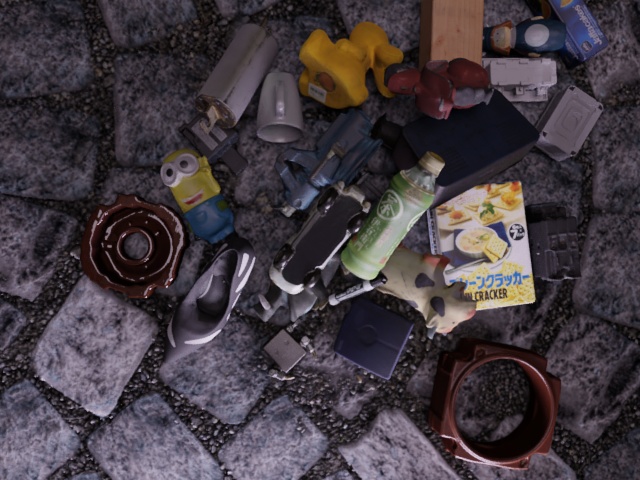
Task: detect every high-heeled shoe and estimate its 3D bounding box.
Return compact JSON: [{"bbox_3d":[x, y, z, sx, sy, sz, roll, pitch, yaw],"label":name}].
[{"bbox_3d":[-0.186,0.104,0.871,0.086,0.145,0.248,32,85,-2],"label":"high-heeled shoe"}]

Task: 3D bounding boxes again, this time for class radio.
[{"bbox_3d":[0.242,-0.160,0.908,0.230,0.073,0.131,-27,71,-22],"label":"radio"}]

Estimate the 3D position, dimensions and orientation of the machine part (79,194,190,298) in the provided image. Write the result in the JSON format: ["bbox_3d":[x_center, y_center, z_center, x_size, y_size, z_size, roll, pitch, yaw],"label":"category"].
[{"bbox_3d":[-0.310,0.010,0.908,0.179,0.056,0.179,0,89,-3],"label":"machine part"}]

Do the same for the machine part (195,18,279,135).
[{"bbox_3d":[-0.136,-0.273,0.894,0.079,0.079,0.243,25,68,-4],"label":"machine part"}]

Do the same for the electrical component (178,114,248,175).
[{"bbox_3d":[-0.177,-0.166,0.928,0.075,0.048,0.119,-40,90,-4],"label":"electrical component"}]

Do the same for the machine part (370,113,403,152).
[{"bbox_3d":[0.153,-0.165,0.957,0.139,0.039,0.084,34,84,-3],"label":"machine part"}]

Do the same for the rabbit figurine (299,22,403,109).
[{"bbox_3d":[0.065,-0.310,0.911,0.163,0.121,0.173,25,58,20],"label":"rabbit figurine"}]

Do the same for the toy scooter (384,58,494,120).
[{"bbox_3d":[0.199,-0.233,0.835,0.184,0.135,0.075,-6,126,-19],"label":"toy scooter"}]

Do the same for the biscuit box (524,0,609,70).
[{"bbox_3d":[0.437,-0.414,0.975,0.059,0.063,0.202,-33,91,-4],"label":"biscuit box"}]

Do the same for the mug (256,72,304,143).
[{"bbox_3d":[-0.071,-0.233,0.913,0.081,0.109,0.107,-3,76,1],"label":"mug"}]

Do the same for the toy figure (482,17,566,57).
[{"bbox_3d":[0.352,-0.361,0.956,0.155,0.057,0.064,2,76,12],"label":"toy figure"}]

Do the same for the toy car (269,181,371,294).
[{"bbox_3d":[-0.002,-0.003,0.849,0.073,0.056,0.201,36,99,-13],"label":"toy car"}]

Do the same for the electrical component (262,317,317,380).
[{"bbox_3d":[-0.054,0.192,0.929,0.102,0.045,0.078,-38,93,-5],"label":"electrical component"}]

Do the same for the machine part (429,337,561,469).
[{"bbox_3d":[0.304,0.282,0.936,0.201,0.087,0.201,12,88,-3],"label":"machine part"}]

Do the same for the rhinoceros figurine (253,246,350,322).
[{"bbox_3d":[-0.030,0.070,0.920,0.112,0.073,0.190,45,85,-4],"label":"rhinoceros figurine"}]

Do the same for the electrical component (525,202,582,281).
[{"bbox_3d":[0.393,0.002,0.935,0.058,0.115,0.134,-7,89,-9],"label":"electrical component"}]

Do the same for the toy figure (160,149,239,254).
[{"bbox_3d":[-0.204,-0.067,0.908,0.082,0.089,0.180,-34,100,-19],"label":"toy figure"}]

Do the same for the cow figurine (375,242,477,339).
[{"bbox_3d":[0.168,0.080,0.897,0.195,0.085,0.127,23,102,33],"label":"cow figurine"}]

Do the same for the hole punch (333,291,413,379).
[{"bbox_3d":[0.092,0.166,0.922,0.116,0.092,0.142,24,91,0],"label":"hole punch"}]

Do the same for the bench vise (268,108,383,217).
[{"bbox_3d":[0.046,-0.091,0.910,0.240,0.129,0.223,41,89,1],"label":"bench vise"}]
